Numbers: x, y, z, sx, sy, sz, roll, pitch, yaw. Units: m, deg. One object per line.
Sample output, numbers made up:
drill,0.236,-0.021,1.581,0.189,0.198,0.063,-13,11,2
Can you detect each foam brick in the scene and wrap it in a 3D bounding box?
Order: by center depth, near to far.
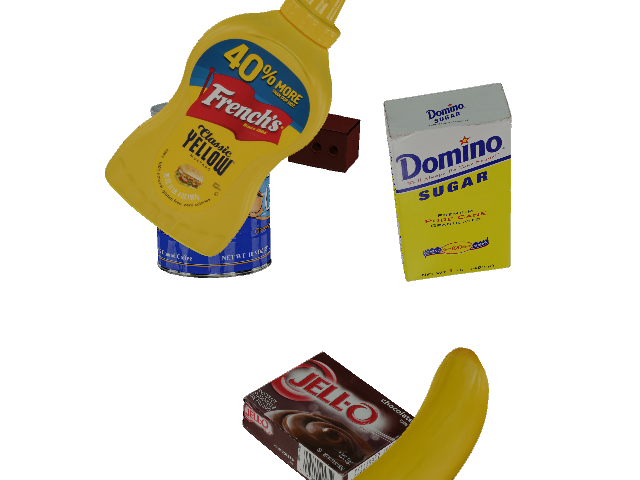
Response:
foam brick,0.004,-0.122,1.299,0.078,0.053,0.051,12,31,18

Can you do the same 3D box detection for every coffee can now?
coffee can,-0.095,-0.048,0.936,0.103,0.140,0.103,0,14,0

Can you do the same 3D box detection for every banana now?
banana,0.044,0.118,0.585,0.070,0.037,0.197,18,40,41

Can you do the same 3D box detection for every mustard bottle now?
mustard bottle,-0.049,-0.088,0.693,0.096,0.192,0.058,38,16,-6

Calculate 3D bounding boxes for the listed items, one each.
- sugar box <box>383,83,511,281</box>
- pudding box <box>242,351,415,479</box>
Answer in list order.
sugar box,0.104,-0.041,0.854,0.093,0.048,0.176,-9,-39,3
pudding box,0.008,0.145,0.841,0.089,0.039,0.114,-27,48,-37
